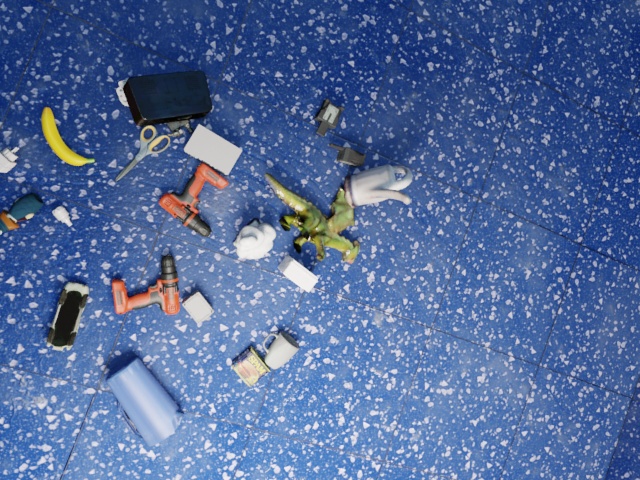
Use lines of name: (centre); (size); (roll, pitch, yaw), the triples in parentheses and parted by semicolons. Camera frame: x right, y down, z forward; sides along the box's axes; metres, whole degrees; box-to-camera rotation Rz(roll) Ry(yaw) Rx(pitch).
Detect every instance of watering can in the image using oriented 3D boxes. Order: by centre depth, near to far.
watering can: (0.180, -0.162, 1.610); (0.223, 0.354, 0.102); (-15, 111, 12)

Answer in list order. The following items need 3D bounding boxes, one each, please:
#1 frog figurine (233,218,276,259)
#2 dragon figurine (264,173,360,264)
frog figurine: (-0.195, 0.003, 1.577); (0.138, 0.160, 0.121); (-30, 104, -12)
dragon figurine: (0.005, -0.085, 1.681); (0.246, 0.122, 0.407); (-34, 104, -29)
